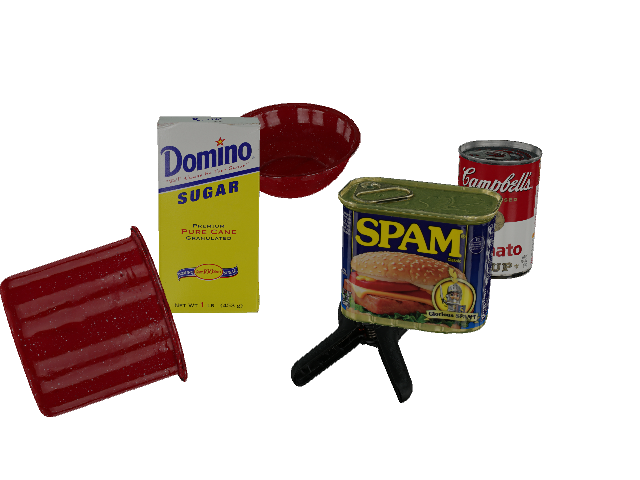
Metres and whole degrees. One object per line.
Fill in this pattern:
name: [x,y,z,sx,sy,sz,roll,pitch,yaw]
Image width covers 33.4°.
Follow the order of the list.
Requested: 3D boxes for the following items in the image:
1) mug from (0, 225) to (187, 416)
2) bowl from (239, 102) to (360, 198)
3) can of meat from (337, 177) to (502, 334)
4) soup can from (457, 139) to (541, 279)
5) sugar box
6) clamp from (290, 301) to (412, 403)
mug: [-0.131,0.049,0.608,0.081,0.093,0.117,-19,2,-14]
bowl: [-0.034,-0.096,1.234,0.162,0.055,0.162,-2,37,1]
can of meat: [0.063,0.010,0.693,0.102,0.084,0.057,7,23,16]
soup can: [0.146,-0.027,0.890,0.068,0.102,0.068,0,20,0]
sugar box: [-0.101,-0.023,0.970,0.093,0.176,0.048,-1,15,-5]
clamp: [0.058,0.094,1.067,0.120,0.039,0.171,17,51,20]
